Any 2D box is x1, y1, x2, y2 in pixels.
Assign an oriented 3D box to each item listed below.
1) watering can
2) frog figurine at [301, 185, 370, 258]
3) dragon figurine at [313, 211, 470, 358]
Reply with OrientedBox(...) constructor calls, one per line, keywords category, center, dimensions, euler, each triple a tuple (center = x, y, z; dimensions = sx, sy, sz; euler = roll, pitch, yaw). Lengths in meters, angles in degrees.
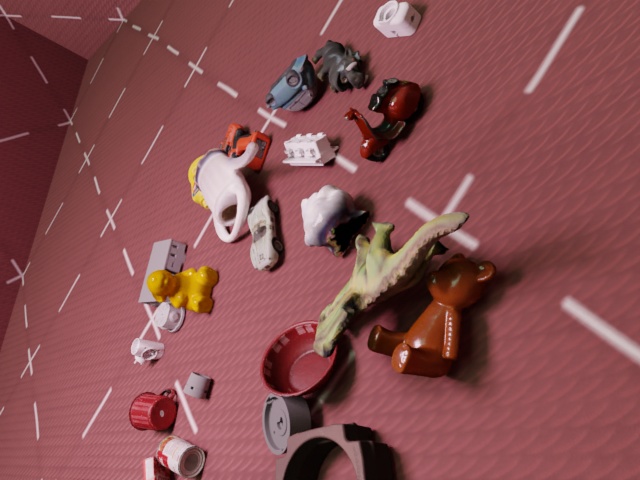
OrientedBox(category="watering can", center=(-0.233, -0.155, 1.319), dimensions=(0.228, 0.104, 0.340), euler=(54, 139, 34))
OrientedBox(category="frog figurine", center=(0.003, -0.054, 1.067), dimensions=(0.162, 0.123, 0.135), euler=(39, 121, 38))
OrientedBox(category="dragon figurine", center=(0.080, 0.087, 0.813), dimensions=(0.246, 0.122, 0.405), euler=(-55, 1, -17))
